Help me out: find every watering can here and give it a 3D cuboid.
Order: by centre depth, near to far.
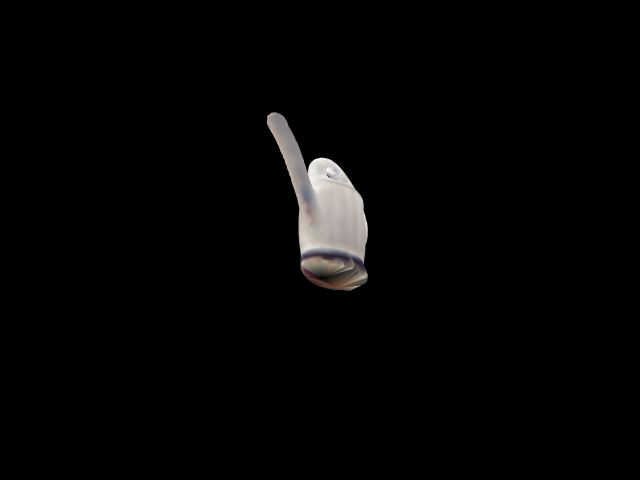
[{"bbox_3d":[0.003,-0.043,0.850,0.103,0.228,0.343,-12,-26,25],"label":"watering can"}]
